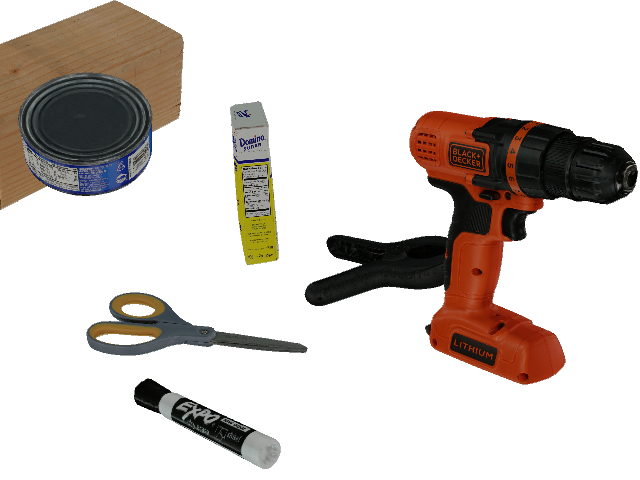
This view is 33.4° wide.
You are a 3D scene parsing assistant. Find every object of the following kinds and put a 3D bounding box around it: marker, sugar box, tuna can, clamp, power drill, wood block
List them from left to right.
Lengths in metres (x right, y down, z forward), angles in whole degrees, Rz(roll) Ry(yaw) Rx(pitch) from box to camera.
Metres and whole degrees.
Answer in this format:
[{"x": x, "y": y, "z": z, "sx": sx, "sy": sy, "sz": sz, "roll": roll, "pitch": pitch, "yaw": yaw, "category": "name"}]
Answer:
[{"x": -0.220, "y": -0.121, "z": 0.908, "sx": 0.090, "sy": 0.091, "sz": 0.205, "roll": 30, "pitch": 43, "yaw": 25, "category": "wood block"}, {"x": -0.154, "y": -0.070, "z": 0.705, "sx": 0.086, "sy": 0.086, "sz": 0.034, "roll": 0, "pitch": -40, "yaw": -8, "category": "tuna can"}, {"x": -0.074, "y": 0.112, "z": 0.664, "sx": 0.121, "sy": 0.020, "sz": 0.020, "roll": 17, "pitch": 11, "yaw": 39, "category": "marker"}, {"x": -0.081, "y": -0.069, "z": 1.288, "sx": 0.048, "sy": 0.176, "sz": 0.093, "roll": -8, "pitch": 25, "yaw": -5, "category": "sugar box"}, {"x": 0.068, "y": 0.028, "z": 1.052, "sx": 0.172, "sy": 0.039, "sz": 0.120, "roll": -3, "pitch": 33, "yaw": 25, "category": "clamp"}, {"x": 0.142, "y": 0.004, "z": 0.772, "sx": 0.057, "sy": 0.188, "sz": 0.185, "roll": -15, "pitch": 23, "yaw": -38, "category": "power drill"}]

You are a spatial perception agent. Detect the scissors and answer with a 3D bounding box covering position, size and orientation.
[{"x": -0.118, "y": 0.079, "z": 1.011, "sx": 0.201, "sy": 0.016, "sz": 0.096, "roll": -1, "pitch": 33, "yaw": -9, "category": "scissors"}]
